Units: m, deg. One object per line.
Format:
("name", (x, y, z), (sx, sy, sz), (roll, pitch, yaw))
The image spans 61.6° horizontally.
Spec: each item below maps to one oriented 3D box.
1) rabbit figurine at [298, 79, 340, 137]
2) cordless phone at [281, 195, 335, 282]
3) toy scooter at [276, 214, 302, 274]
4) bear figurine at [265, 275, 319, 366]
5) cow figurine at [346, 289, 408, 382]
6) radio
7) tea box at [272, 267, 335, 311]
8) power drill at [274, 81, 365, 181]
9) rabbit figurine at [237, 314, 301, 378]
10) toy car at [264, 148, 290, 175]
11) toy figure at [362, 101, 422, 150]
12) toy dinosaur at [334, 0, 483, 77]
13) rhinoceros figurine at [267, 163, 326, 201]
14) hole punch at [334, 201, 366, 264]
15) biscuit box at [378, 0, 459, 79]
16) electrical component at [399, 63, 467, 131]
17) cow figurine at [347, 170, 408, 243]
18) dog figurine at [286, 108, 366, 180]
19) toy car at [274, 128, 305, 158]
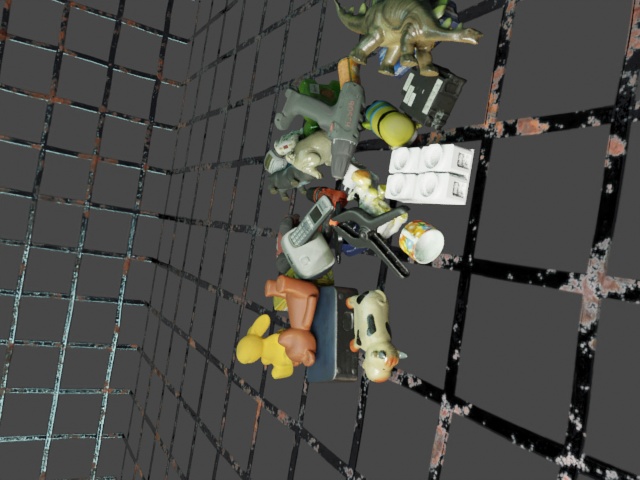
("rabbit figurine", (0.007, -0.328, 1.465), (0.170, 0.121, 0.159), (109, 150, -54))
("cordless phone", (-0.003, -0.003, 1.284), (0.184, 0.088, 0.147), (-53, 50, 31))
("toy scooter", (-0.080, -0.001, 1.506), (0.135, 0.075, 0.183), (-72, -13, -60))
("bear figurine", (-0.066, 0.192, 1.256), (0.120, 0.132, 0.196), (-19, 59, 63))
("cow figurine", (0.119, 0.199, 1.129), (0.127, 0.085, 0.195), (140, 132, -56))
("radio", (0.030, 0.224, 1.280), (0.131, 0.073, 0.229), (-20, 66, 55))
("tea box", (-0.047, 0.122, 1.412), (0.169, 0.098, 0.068), (-46, 45, 42))
("power drill", (-0.001, -0.274, 1.278), (0.208, 0.086, 0.232), (19, 88, 23))
("rabbit figurine", (-0.145, 0.286, 1.459), (0.122, 0.173, 0.162), (-51, 45, 46))
("toy car", (-0.117, -0.226, 1.624), (0.109, 0.103, 0.162), (-66, 31, 25))
("toy figure", (0.148, -0.259, 1.193), (0.082, 0.089, 0.180), (-58, 34, 21))
("toy dinosaur", (0.150, -0.450, 1.119), (0.472, 0.105, 0.198), (29, 101, 48))
("rhinoceros figurine", (-0.064, -0.185, 1.515), (0.190, 0.073, 0.112), (-24, 54, 32))
("hole punch", (0.077, -0.026, 1.275), (0.115, 0.092, 0.142), (105, 160, -68))
("biscuit box", (0.209, -0.436, 1.171), (0.203, 0.063, 0.059), (-32, 56, 53))
("electrical component", (0.226, -0.304, 1.111), (0.114, 0.058, 0.134), (-63, 34, 24))
("cow figurine", (0.115, -0.076, 1.201), (0.167, 0.068, 0.098), (58, 139, 29))
("dog figurine", (0.016, -0.263, 1.351), (0.121, 0.172, 0.190), (49, 131, 40))
("toy car", (-0.078, -0.281, 1.530), (0.202, 0.074, 0.056), (-68, -42, -68))
